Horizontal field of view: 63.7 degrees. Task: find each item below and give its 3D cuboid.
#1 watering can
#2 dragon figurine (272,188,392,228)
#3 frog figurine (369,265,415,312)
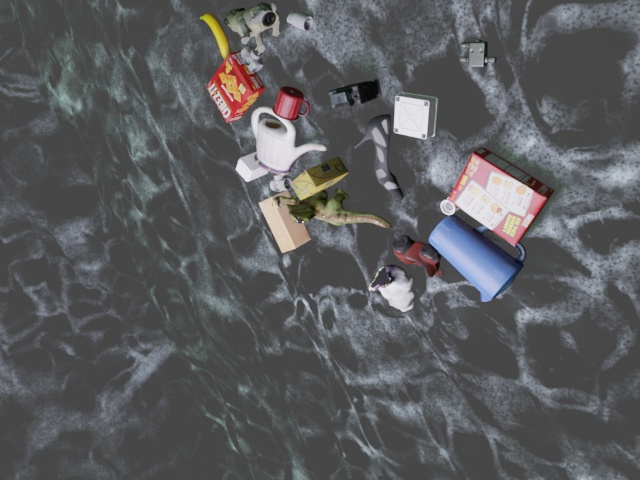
[{"bbox_3d":[-0.122,-0.317,1.764,0.352,0.105,0.219,37,135,28],"label":"watering can"},{"bbox_3d":[0.005,-0.084,1.673,0.413,0.245,0.120,21,120,38],"label":"dragon figurine"},{"bbox_3d":[0.256,0.156,1.674,0.158,0.126,0.135,31,133,-21],"label":"frog figurine"}]
